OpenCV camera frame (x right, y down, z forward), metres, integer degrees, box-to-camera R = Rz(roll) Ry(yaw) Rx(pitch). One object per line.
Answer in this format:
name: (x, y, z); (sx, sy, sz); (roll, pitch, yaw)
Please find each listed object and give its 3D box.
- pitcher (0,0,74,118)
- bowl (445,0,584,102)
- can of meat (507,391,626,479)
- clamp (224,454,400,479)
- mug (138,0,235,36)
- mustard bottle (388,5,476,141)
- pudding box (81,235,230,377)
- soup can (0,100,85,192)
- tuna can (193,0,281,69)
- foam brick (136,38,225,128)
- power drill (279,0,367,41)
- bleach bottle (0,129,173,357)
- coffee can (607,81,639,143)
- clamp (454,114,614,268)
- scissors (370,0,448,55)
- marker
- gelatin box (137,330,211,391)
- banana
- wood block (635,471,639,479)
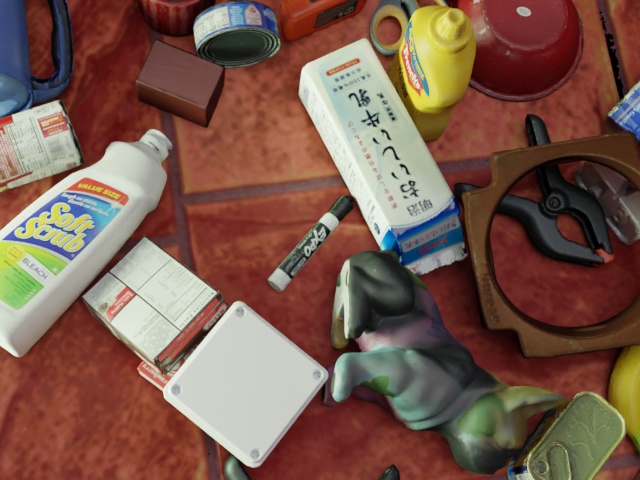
pitcher: (-0.339, -0.241, 1.041); (0.145, 0.149, 0.243); (-13, 71, 22)
bowl: (0.210, -0.231, 1.130); (0.162, 0.055, 0.162); (1, 74, -5)
can of meat: (0.226, 0.196, 0.997); (0.057, 0.084, 0.102); (40, 74, 5)
clamp: (-0.001, 0.296, 0.969); (0.164, 0.036, 0.210); (-2, 71, -7)
mug: (-0.135, -0.256, 1.085); (0.117, 0.081, 0.093); (20, 73, 0)
mustard bottle: (0.110, -0.170, 1.030); (0.058, 0.192, 0.096); (-8, 75, -9)
pudding box: (-0.154, 0.060, 0.997); (0.114, 0.039, 0.090); (35, 72, 28)
soup can: (-0.287, -0.089, 1.029); (0.102, 0.068, 0.068); (-20, 78, -12)
tuna can: (-0.084, -0.206, 1.075); (0.086, 0.086, 0.034); (-7, 74, -8)
foam brick: (-0.139, -0.157, 1.072); (0.078, 0.053, 0.051); (22, 74, 0)
power drill: (-0.044, -0.307, 1.121); (0.184, 0.057, 0.188); (-25, 79, -11)
bleach bottle: (-0.238, -0.014, 1.017); (0.102, 0.068, 0.250); (34, 70, 13)
coffee can: (0.382, -0.120, 1.093); (0.140, 0.103, 0.102); (43, 74, 6)
clamp: (0.222, -0.032, 1.086); (0.120, 0.039, 0.171); (-36, 80, -2)
scissors: (0.069, -0.278, 1.147); (0.096, 0.016, 0.202); (-31, 70, -2)
marker: (-0.007, 0.001, 1.060); (0.020, 0.020, 0.121); (39, 74, 5)
gelatin box: (-0.115, 0.121, 1.009); (0.089, 0.030, 0.073); (37, 74, 5)
banana: (0.336, 0.114, 1.060); (0.069, 0.037, 0.197); (37, 74, -13)
wood block: (0.376, 0.204, 1.009); (0.091, 0.090, 0.206); (35, 73, 4)
